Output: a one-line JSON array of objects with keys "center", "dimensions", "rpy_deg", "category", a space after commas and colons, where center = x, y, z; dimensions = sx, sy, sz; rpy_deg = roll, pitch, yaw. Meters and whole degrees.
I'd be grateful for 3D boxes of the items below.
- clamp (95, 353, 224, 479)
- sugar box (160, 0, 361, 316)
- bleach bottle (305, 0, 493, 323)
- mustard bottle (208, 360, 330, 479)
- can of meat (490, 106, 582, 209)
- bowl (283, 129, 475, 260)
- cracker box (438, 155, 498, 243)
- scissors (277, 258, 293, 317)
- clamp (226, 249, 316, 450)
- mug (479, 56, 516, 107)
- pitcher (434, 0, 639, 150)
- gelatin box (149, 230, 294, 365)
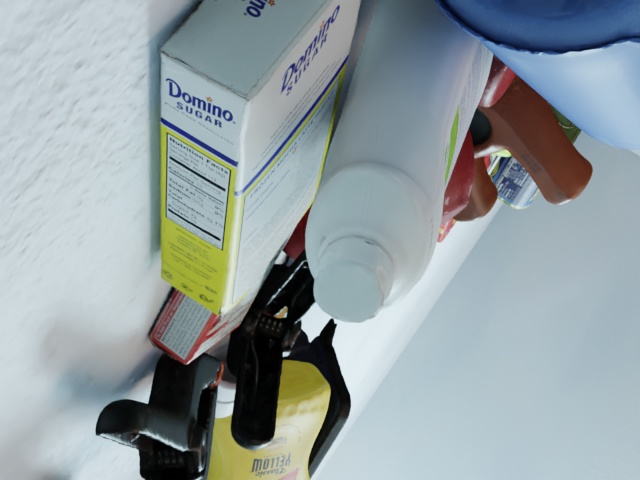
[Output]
[{"center": [-0.084, 0.114, 0.599], "dimensions": [0.210, 0.036, 0.164], "rpy_deg": [-82, 172, -61], "category": "clamp"}, {"center": [-0.029, -0.047, 0.467], "dimensions": [0.093, 0.048, 0.176], "rpy_deg": [-54, 167, -30], "category": "sugar box"}, {"center": [0.039, -0.053, 0.503], "dimensions": [0.250, 0.068, 0.102], "rpy_deg": [-67, 163, -55], "category": "bleach bottle"}, {"center": [-0.053, 0.189, 0.847], "dimensions": [0.096, 0.058, 0.192], "rpy_deg": [-5, 120, -28], "category": "mustard bottle"}, {"center": [0.219, -0.092, 1.085], "dimensions": [0.102, 0.057, 0.084], "rpy_deg": [-51, 170, -40], "category": "can of meat"}, {"center": [0.042, -0.021, 0.686], "dimensions": [0.162, 0.055, 0.162], "rpy_deg": [-32, 174, -4], "category": "bowl"}, {"center": [0.157, -0.116, 1.084], "dimensions": [0.213, 0.072, 0.164], "rpy_deg": [-57, 171, -10], "category": "cracker box"}, {"center": [-0.005, 0.001, 0.816], "dimensions": [0.202, 0.016, 0.096], "rpy_deg": [-62, 171, 25], "category": "scissors"}, {"center": [-0.027, 0.047, 0.657], "dimensions": [0.120, 0.039, 0.171], "rpy_deg": [-60, -166, 7], "category": "clamp"}, {"center": [0.097, -0.145, 0.665], "dimensions": [0.093, 0.081, 0.117], "rpy_deg": [-45, 164, -50], "category": "mug"}, {"center": [0.138, -0.129, 0.522], "dimensions": [0.242, 0.145, 0.149], "rpy_deg": [19, 77, -65], "category": "pitcher"}, {"center": [-0.053, 0.020, 0.602], "dimensions": [0.089, 0.030, 0.073], "rpy_deg": [-59, 171, 23], "category": "gelatin box"}]
